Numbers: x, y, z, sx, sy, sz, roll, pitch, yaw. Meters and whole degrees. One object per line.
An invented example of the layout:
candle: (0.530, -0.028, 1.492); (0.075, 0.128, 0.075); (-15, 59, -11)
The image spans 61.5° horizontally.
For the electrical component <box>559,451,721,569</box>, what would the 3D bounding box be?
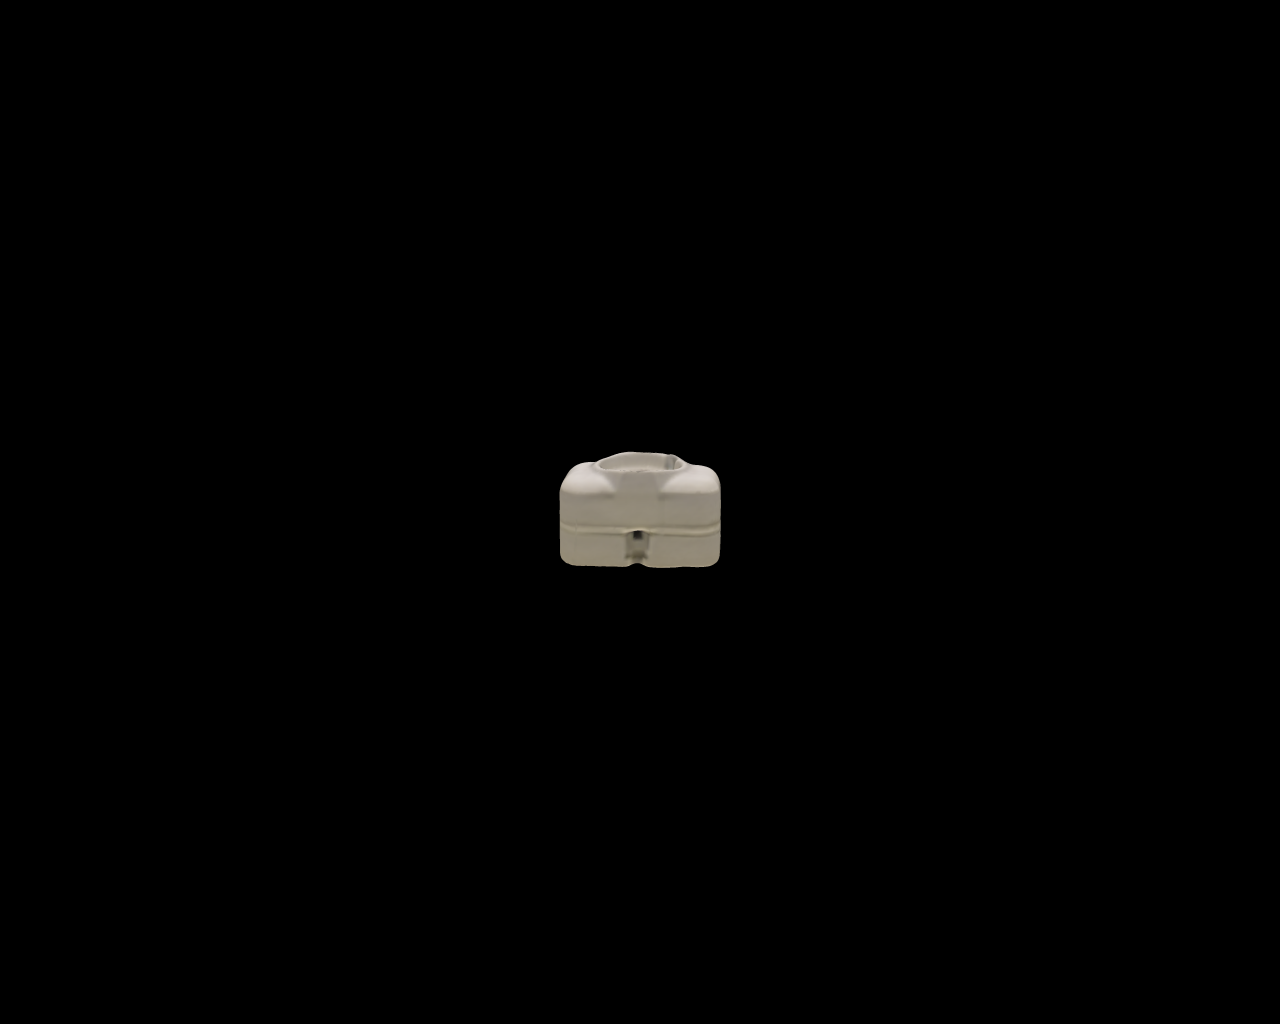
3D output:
electrical component: (0.001, -0.003, 0.650); (0.095, 0.059, 0.054); (1, 16, 5)
